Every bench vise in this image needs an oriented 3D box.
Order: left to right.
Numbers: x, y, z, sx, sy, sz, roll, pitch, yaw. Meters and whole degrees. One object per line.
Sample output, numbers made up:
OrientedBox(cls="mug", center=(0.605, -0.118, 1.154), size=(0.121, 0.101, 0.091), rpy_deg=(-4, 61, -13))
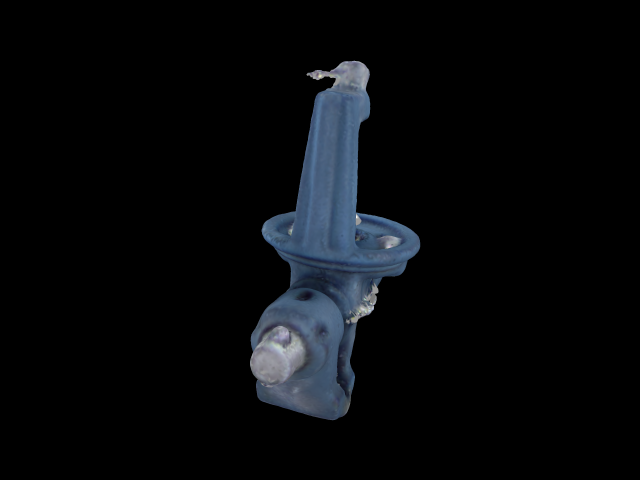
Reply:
OrientedBox(cls="bench vise", center=(0.016, 0.002, 0.400), size=(0.121, 0.220, 0.207), rpy_deg=(0, 33, 1))
